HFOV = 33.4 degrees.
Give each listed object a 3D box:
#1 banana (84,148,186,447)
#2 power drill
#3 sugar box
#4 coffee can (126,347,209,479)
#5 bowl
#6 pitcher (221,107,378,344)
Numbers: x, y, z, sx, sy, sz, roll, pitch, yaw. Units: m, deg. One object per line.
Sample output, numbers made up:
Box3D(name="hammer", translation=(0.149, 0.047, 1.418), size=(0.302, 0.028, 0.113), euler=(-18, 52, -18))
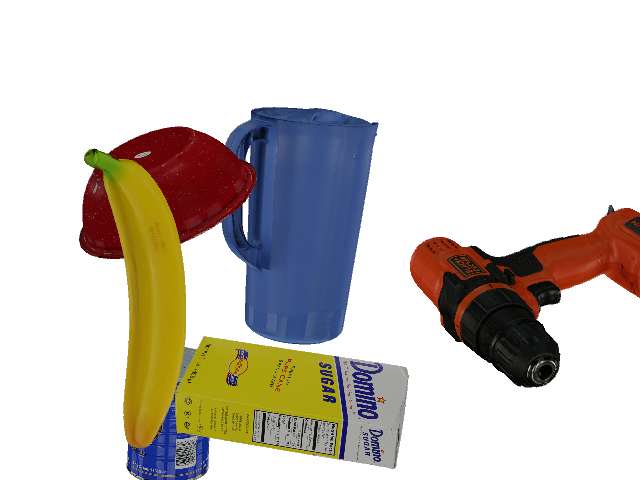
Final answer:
Box3D(name="banana", translation=(-0.114, 0.031, 0.681), size=(0.037, 0.198, 0.069), euler=(6, 21, 37))
Box3D(name="power drill", translation=(0.179, 0.036, 0.782), size=(0.187, 0.057, 0.184), euler=(-10, 28, -16))
Box3D(name="sugar box", translation=(-0.020, 0.127, 0.855), size=(0.176, 0.048, 0.093), euler=(5, 26, 7))
Box3D(name="coffee can", translation=(-0.185, 0.213, 1.311), size=(0.103, 0.140, 0.103), euler=(4, 15, -1))
Box3D(name="bowl", translation=(-0.138, -0.051, 0.898), size=(0.162, 0.055, 0.162), euler=(-16, 28, 9))
Box3D(name="pitcher", translation=(-0.026, -0.018, 1.127), size=(0.149, 0.243, 0.145), euler=(7, 12, 3))
